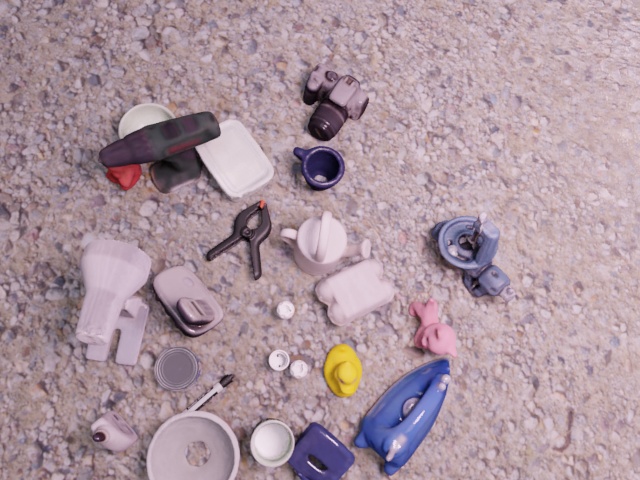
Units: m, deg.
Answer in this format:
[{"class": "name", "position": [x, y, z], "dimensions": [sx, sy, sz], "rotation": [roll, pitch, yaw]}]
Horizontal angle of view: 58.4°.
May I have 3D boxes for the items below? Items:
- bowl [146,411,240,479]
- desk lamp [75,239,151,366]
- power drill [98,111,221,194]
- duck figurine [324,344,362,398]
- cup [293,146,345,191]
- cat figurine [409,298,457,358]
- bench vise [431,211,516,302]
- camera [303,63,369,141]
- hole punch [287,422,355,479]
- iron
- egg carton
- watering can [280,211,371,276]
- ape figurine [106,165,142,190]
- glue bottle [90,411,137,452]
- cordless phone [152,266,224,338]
[{"class": "bowl", "position": [-0.231, 0.403, 1.063], "dimensions": [0.167, 0.074, 0.167], "rotation": [2, 76, -6]}, {"class": "desk lamp", "position": [-0.377, 0.119, 1.046], "dimensions": [0.118, 0.213, 0.203], "rotation": [9, 75, -4]}, {"class": "power drill", "position": [-0.303, -0.168, 1.130], "dimensions": [0.230, 0.208, 0.075], "rotation": [-28, 80, -12]}, {"class": "duck figurine", "position": [0.049, 0.256, 1.126], "dimensions": [0.077, 0.086, 0.104], "rotation": [-3, 76, -7]}, {"class": "cup", "position": [-0.009, -0.148, 1.218], "dimensions": [0.117, 0.095, 0.092], "rotation": [32, 75, 2]}, {"class": "cat figurine", "position": [0.231, 0.177, 1.151], "dimensions": [0.067, 0.117, 0.128], "rotation": [-8, 77, -8]}, {"class": "bench vise", "position": [0.333, 0.021, 1.150], "dimensions": [0.207, 0.219, 0.121], "rotation": [35, 75, 3]}, {"class": "camera", "position": [0.019, -0.298, 1.256], "dimensions": [0.143, 0.100, 0.137], "rotation": [32, 75, 2]}, {"class": "hole punch", "position": [0.000, 0.413, 1.078], "dimensions": [0.108, 0.091, 0.101], "rotation": [38, 75, 4]}, {"class": "iron", "position": [0.186, 0.322, 1.097], "dimensions": [0.118, 0.141, 0.258], "rotation": [41, 75, 5]}, {"class": "egg carton", "position": [0.071, 0.105, 1.176], "dimensions": [0.150, 0.069, 0.107], "rotation": [-27, 80, -12]}, {"class": "watering can", "position": [0.011, 0.002, 1.131], "dimensions": [0.173, 0.194, 0.101], "rotation": [-9, 77, -9]}, {"class": "ape figurine", "position": [-0.408, -0.146, 1.172], "dimensions": [0.076, 0.092, 0.078], "rotation": [-18, 78, -10]}, {"class": "glue bottle", "position": [-0.373, 0.342, 1.011], "dimensions": [0.037, 0.173, 0.078], "rotation": [-42, 83, -14]}, {"class": "cordless phone", "position": [-0.255, 0.109, 1.077], "dimensions": [0.094, 0.185, 0.147], "rotation": [-41, 83, -14]}]
